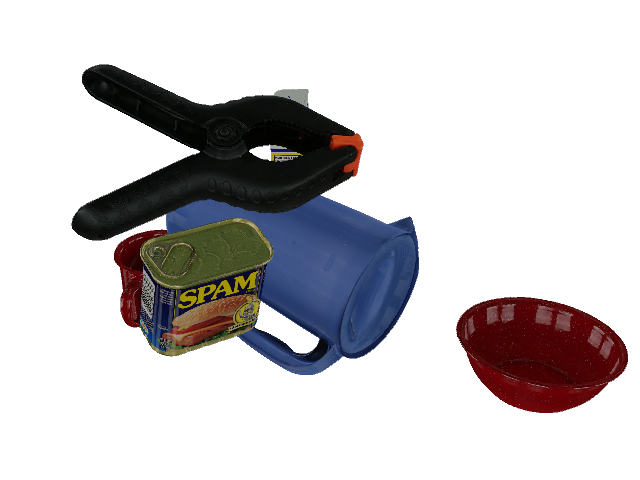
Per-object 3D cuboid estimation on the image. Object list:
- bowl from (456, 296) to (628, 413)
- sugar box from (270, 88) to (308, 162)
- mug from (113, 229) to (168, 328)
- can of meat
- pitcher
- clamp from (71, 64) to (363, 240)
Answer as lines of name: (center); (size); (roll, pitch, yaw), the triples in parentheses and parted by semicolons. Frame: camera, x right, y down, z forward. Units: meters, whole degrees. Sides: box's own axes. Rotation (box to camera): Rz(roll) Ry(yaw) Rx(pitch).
bowl: (0.208, 0.117, 1.023); (0.162, 0.055, 0.162); (4, 27, -2)
sugar box: (-0.035, -0.078, 1.238); (0.048, 0.176, 0.093); (-2, 25, 3)
mug: (-0.182, 0.052, 1.171); (0.093, 0.081, 0.117); (11, 33, 18)
can of meat: (-0.094, 0.038, 0.855); (0.101, 0.084, 0.057); (-16, 48, -28)
pitcher: (-0.039, 0.015, 1.051); (0.243, 0.145, 0.149); (27, 28, 27)
clamp: (-0.064, -0.060, 0.627); (0.171, 0.120, 0.039); (-5, -27, -15)
